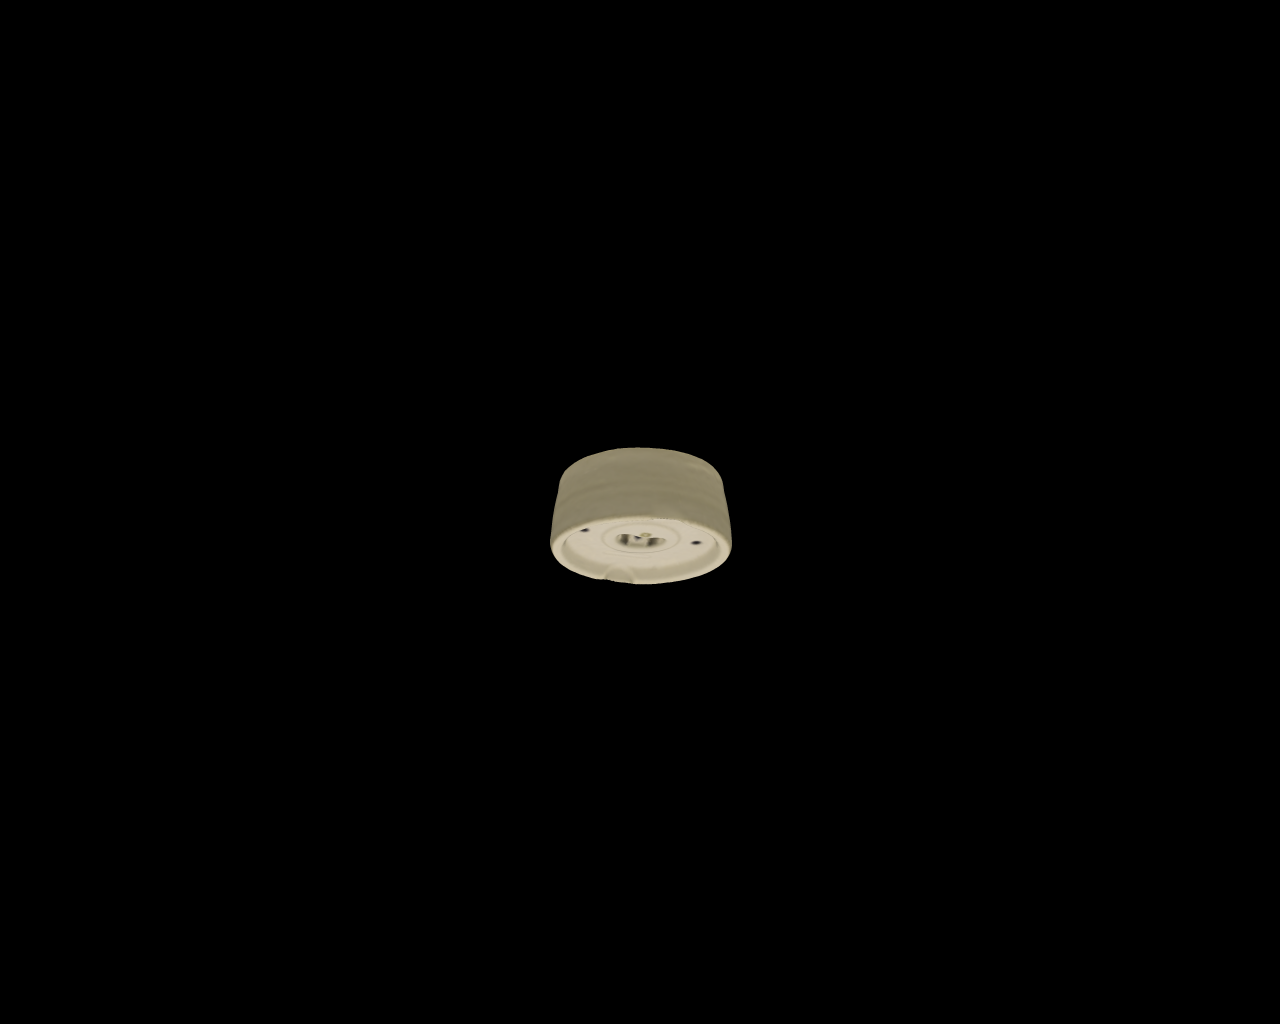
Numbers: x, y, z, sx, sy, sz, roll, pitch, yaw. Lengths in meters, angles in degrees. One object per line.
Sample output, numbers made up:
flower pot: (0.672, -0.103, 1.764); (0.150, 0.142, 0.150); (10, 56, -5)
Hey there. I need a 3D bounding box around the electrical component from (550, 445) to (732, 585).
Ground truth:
electrical component: (0.001, -0.003, 0.650); (0.108, 0.060, 0.108); (0, -24, 0)
